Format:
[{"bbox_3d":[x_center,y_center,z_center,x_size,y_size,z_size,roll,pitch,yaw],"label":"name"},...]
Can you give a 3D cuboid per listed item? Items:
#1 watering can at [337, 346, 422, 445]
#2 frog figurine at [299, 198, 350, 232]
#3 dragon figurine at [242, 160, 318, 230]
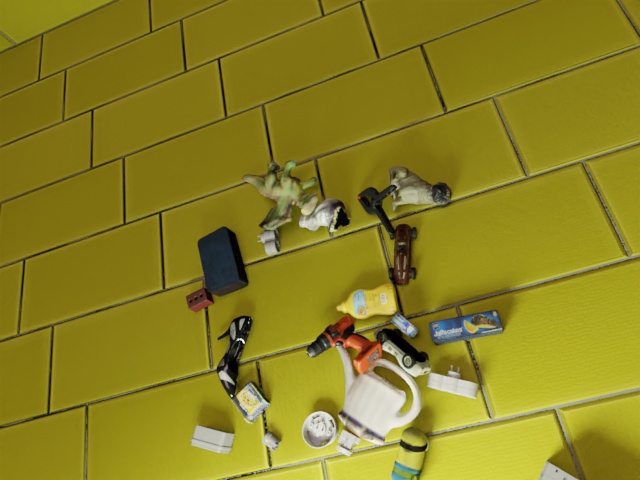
[{"bbox_3d":[0.128,0.442,1.505,0.350,0.102,0.226,22,75,38],"label":"watering can"},{"bbox_3d":[0.005,-0.089,1.764,0.160,0.120,0.140,13,41,33],"label":"frog figurine"},{"bbox_3d":[-0.158,-0.148,1.825,0.409,0.120,0.247,-2,56,37],"label":"dragon figurine"}]
